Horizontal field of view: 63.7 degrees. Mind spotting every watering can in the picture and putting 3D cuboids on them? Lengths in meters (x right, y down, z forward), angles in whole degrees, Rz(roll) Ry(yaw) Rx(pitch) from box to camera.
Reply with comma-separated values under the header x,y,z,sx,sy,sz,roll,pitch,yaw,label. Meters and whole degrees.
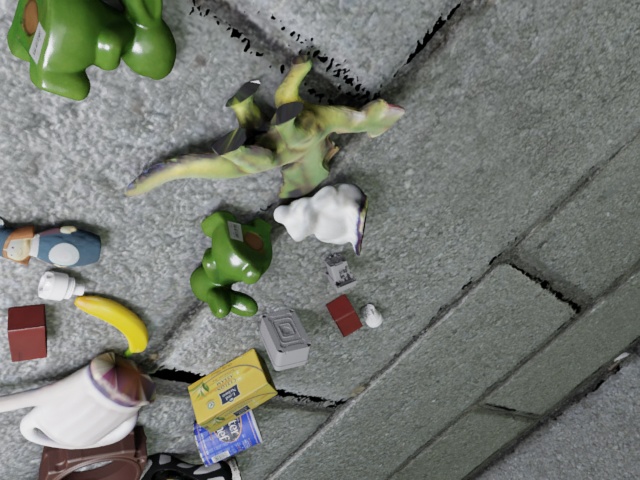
x,y,z,sx,sy,sz,roll,pitch,yaw,label
-0.452,0.292,0.929,0.224,0.106,0.342,-39,137,5,watering can

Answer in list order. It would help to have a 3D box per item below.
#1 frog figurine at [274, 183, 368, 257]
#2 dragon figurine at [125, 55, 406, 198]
x,y,z,sx,sy,sz,roll,pitch,yaw,label
0.003,-0.046,0.913,0.159,0.125,0.135,10,159,7,frog figurine
-0.063,-0.126,0.797,0.409,0.125,0.238,-28,146,8,dragon figurine
